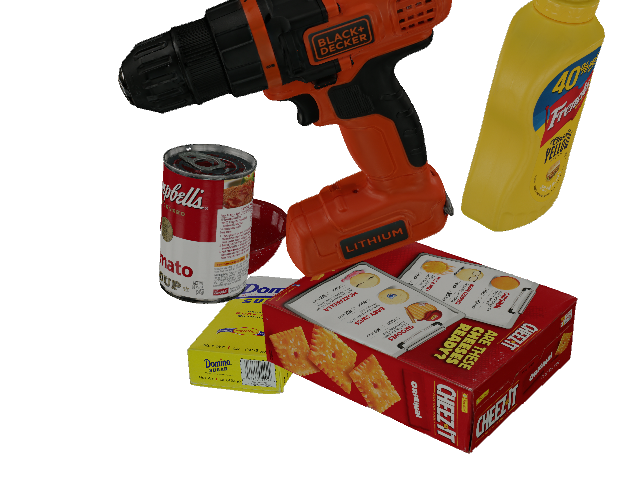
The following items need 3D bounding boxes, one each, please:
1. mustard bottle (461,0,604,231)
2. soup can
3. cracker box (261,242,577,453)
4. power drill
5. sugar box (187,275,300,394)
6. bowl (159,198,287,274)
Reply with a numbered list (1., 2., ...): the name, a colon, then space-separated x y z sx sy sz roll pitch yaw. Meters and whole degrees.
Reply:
1. mustard bottle: 0.151 -0.103 0.731 0.058 0.192 0.096 34 46 28
2. soup can: -0.084 -0.013 0.790 0.068 0.102 0.068 5 24 -2
3. cracker box: 0.083 0.078 0.909 0.214 0.072 0.163 20 37 36
4. power drill: -0.004 -0.064 0.617 0.184 0.057 0.187 -18 -45 -1
5. sugar box: -0.056 0.089 1.061 0.093 0.048 0.176 4 25 15
6. bowl: -0.117 0.002 1.324 0.162 0.055 0.162 1 27 -1
